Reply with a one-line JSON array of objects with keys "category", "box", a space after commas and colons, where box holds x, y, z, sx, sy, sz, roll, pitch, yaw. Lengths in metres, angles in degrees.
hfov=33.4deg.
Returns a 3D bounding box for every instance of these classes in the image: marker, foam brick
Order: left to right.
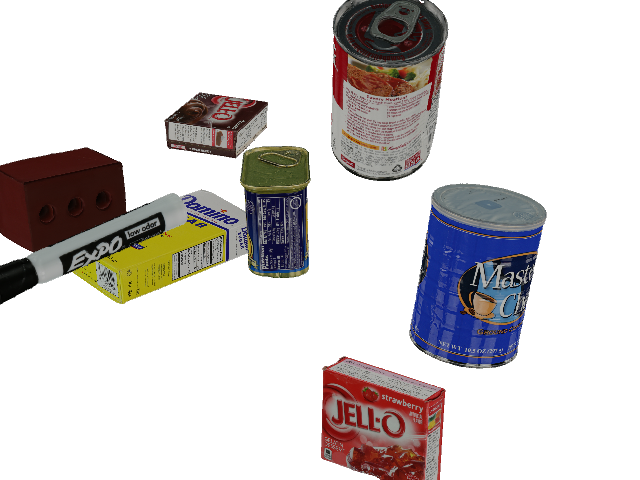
[{"category": "foam brick", "box": [-0.187, -0.031, 0.767, 0.078, 0.053, 0.051, -18, 29, -36]}, {"category": "marker", "box": [-0.126, 0.004, 0.573, 0.120, 0.020, 0.020, -26, 14, -32]}]

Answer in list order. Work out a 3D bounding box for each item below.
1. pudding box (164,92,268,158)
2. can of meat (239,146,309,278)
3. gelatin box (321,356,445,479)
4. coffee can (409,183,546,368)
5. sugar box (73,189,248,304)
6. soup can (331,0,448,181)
[{"category": "pudding box", "box": [-0.121, -0.137, 1.256, 0.090, 0.039, 0.113, 9, 29, 13]}, {"category": "can of meat", "box": [-0.037, -0.025, 0.912, 0.057, 0.084, 0.102, -2, 24, -1]}, {"category": "gelatin box", "box": [0.042, 0.130, 0.754, 0.089, 0.073, 0.030, 14, 22, 33]}, {"category": "coffee can", "box": [0.142, 0.031, 0.975, 0.103, 0.140, 0.103, 6, 22, -3]}, {"category": "sugar box", "box": [-0.159, 0.002, 1.087, 0.093, 0.048, 0.175, 28, 40, 37]}, {"category": "soup can", "box": [0.041, -0.095, 0.664, 0.068, 0.068, 0.102, 0, -39, -1]}]
